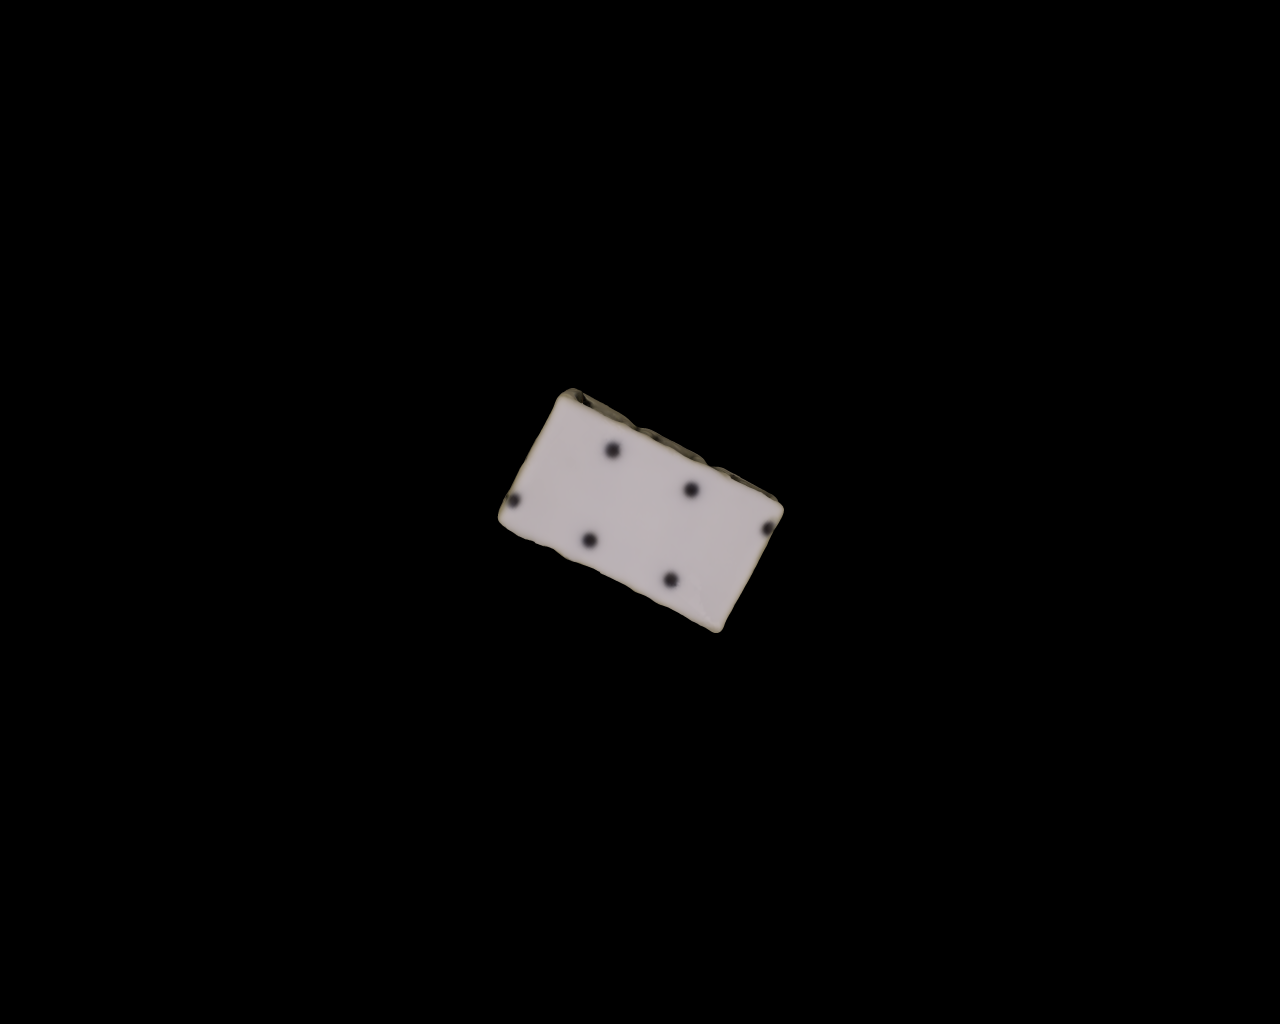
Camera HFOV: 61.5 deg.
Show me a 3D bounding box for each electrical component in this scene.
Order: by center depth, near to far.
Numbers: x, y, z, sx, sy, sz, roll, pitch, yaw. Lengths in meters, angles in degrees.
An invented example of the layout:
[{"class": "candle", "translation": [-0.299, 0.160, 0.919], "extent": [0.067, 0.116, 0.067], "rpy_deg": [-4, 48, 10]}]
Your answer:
[{"class": "electrical component", "translation": [0.001, -0.003, 0.650], "extent": [0.150, 0.089, 0.062], "rpy_deg": [28, 7, -4]}]
